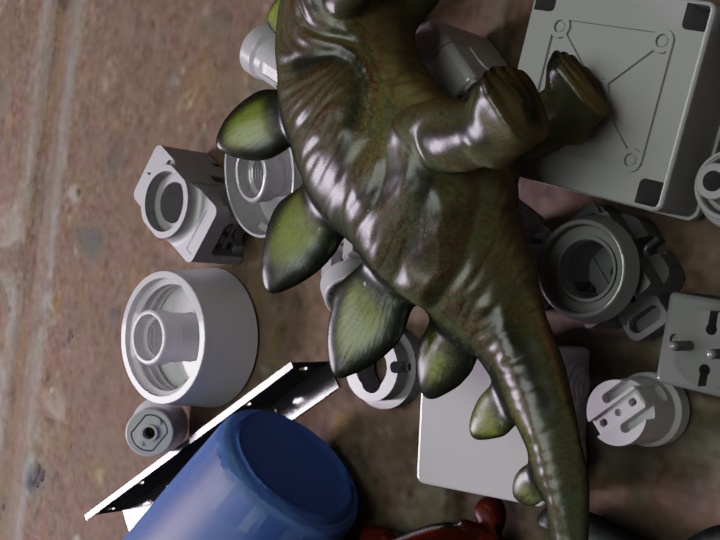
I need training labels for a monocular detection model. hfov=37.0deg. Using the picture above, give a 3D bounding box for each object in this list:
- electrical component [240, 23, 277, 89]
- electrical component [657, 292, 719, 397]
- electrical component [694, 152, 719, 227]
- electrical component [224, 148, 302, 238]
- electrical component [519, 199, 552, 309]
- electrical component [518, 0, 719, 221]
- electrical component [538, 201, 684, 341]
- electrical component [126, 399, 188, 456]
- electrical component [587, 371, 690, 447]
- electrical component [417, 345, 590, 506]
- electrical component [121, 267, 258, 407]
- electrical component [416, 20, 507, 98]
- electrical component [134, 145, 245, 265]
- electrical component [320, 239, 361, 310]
[{"bbox_3d":[-0.057,-0.148,0.767,0.046,0.040,0.040,39,112,30],"label":"electrical component"},{"bbox_3d":[0.178,0.039,0.525,0.066,0.077,0.047,12,95,41],"label":"electrical component"},{"bbox_3d":[0.187,-0.040,0.531,0.043,0.062,0.043,-3,85,41],"label":"electrical component"},{"bbox_3d":[-0.050,-0.070,0.755,0.099,0.064,0.099,10,103,52],"label":"electrical component"},{"bbox_3d":[0.084,-0.002,0.622,0.058,0.057,0.078,43,115,34],"label":"electrical component"},{"bbox_3d":[0.140,-0.092,0.580,0.109,0.056,0.108,20,101,40],"label":"electrical component"},{"bbox_3d":[0.133,0.000,0.579,0.058,0.057,0.078,-41,62,32],"label":"electrical component"},{"bbox_3d":[-0.155,0.120,0.811,0.044,0.065,0.044,0,87,-3],"label":"electrical component"},{"bbox_3d":[0.147,0.074,0.570,0.040,0.046,0.040,-3,85,41],"label":"electrical component"},{"bbox_3d":[0.084,0.083,0.622,0.100,0.048,0.099,2,89,41],"label":"electrical component"},{"bbox_3d":[-0.135,0.050,0.808,0.108,0.060,0.108,-3,85,41],"label":"electrical component"},{"bbox_3d":[0.043,-0.100,0.661,0.096,0.062,0.061,-46,60,30],"label":"electrical component"},{"bbox_3d":[-0.126,-0.049,0.809,0.089,0.056,0.050,46,116,33],"label":"electrical component"},{"bbox_3d":[0.000,0.000,0.689,0.048,0.066,0.055,-39,30,33],"label":"electrical component"}]
